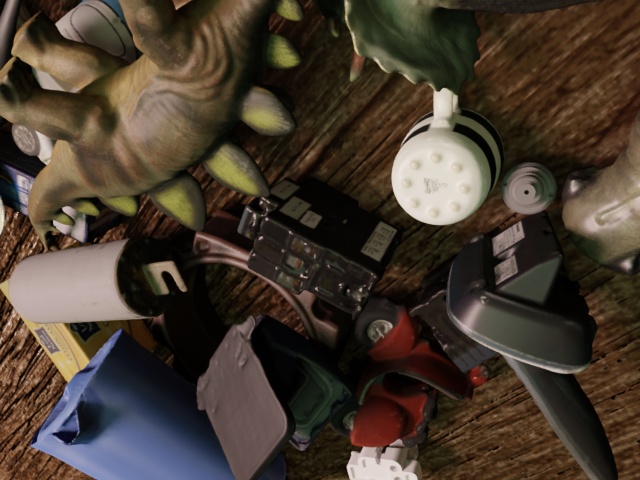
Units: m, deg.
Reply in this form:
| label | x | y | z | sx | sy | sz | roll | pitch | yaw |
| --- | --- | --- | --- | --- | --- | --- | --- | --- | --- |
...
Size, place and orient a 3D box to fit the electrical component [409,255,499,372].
| label | x | y | z | sx | sy | sz | roll | pitch | yaw |
| --- | --- | --- | --- | --- | --- | --- | --- | --- | --- |
| electrical component | 0.141 | 0.078 | 0.482 | 0.119 | 0.075 | 0.048 | 45 | 122 | -5 |

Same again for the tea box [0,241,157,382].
| label | x | y | z | sx | sy | sz | roll | pitch | yaw |
| --- | --- | --- | --- | --- | --- | --- | --- | --- | --- |
| tea box | -0.295 | 0.094 | 0.667 | 0.068 | 0.098 | 0.169 | -21 | 106 | 31 |

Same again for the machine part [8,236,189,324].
| label | x | y | z | sx | sy | sz | roll | pitch | yaw |
| --- | --- | --- | --- | --- | --- | --- | --- | --- | --- |
| machine part | -0.226 | 0.042 | 0.530 | 0.243 | 0.079 | 0.079 | -8 | 111 | 32 |

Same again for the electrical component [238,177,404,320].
| label | x | y | z | sx | sy | sz | roll | pitch | yaw |
| --- | --- | --- | --- | --- | --- | --- | --- | --- | --- |
| electrical component | -0.001 | -0.001 | 0.480 | 0.134 | 0.115 | 0.058 | 28 | 118 | 9 |

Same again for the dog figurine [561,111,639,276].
| label | x | y | z | sx | sy | sz | roll | pitch | yaw |
| --- | --- | --- | --- | --- | --- | --- | --- | --- | --- |
| dog figurine | 0.223 | -0.077 | 0.342 | 0.190 | 0.121 | 0.172 | -31 | 97 | 35 |

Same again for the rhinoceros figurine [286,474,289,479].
| label | x | y | z | sx | sy | sz | roll | pitch | yaw |
| --- | --- | --- | --- | --- | --- | --- | --- | --- | --- |
| rhinoceros figurine | -0.107 | 0.309 | 0.703 | 0.190 | 0.073 | 0.112 | 29 | 121 | 9 |

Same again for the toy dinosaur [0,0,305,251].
| label | x | y | z | sx | sy | sz | roll | pitch | yaw |
| --- | --- | --- | --- | --- | --- | --- | --- | --- | --- |
| toy dinosaur | -0.147 | -0.088 | 0.427 | 0.472 | 0.105 | 0.198 | -18 | 137 | 35 |

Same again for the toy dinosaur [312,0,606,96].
| label | x | y | z | sx | sy | sz | roll | pitch | yaw |
| --- | --- | --- | --- | --- | --- | --- | --- | --- | --- |
| toy dinosaur | 0.157 | -0.207 | 0.315 | 0.405 | 0.131 | 0.192 | -8 | 123 | 22 |

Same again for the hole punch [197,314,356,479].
| label | x | y | z | sx | sy | sz | roll | pitch | yaw |
| --- | --- | --- | --- | --- | --- | --- | --- | --- | --- |
| hole punch | -0.043 | 0.139 | 0.494 | 0.116 | 0.092 | 0.142 | 54 | 131 | 29 |

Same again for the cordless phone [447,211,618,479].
| label | x | y | z | sx | sy | sz | roll | pitch | yaw |
| --- | --- | --- | --- | --- | --- | --- | --- | --- | --- |
| cordless phone | 0.180 | 0.083 | 0.421 | 0.089 | 0.146 | 0.184 | -29 | 98 | 23 |

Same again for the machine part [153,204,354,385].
| label | x | y | z | sx | sy | sz | roll | pitch | yaw |
| --- | --- | --- | --- | --- | --- | --- | --- | --- | --- |
| machine part | -0.071 | 0.081 | 0.569 | 0.202 | 0.087 | 0.200 | 26 | 122 | 12 |

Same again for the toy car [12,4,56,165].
| label | x | y | z | sx | sy | sz | roll | pitch | yaw |
| --- | --- | --- | --- | --- | --- | --- | --- | --- | --- |
| toy car | -0.306 | -0.169 | 0.556 | 0.056 | 0.073 | 0.201 | -21 | 104 | 30 |

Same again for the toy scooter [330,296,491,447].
| label | x | y | z | sx | sy | sz | roll | pitch | yaw |
| --- | --- | --- | --- | --- | --- | --- | --- | --- | --- |
| toy scooter | 0.089 | 0.146 | 0.538 | 0.135 | 0.075 | 0.183 | 16 | 120 | 6 |

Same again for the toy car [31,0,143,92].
| label | x | y | z | sx | sy | sz | roll | pitch | yaw |
| --- | --- | --- | --- | --- | --- | --- | --- | --- | --- |
| toy car | -0.205 | -0.163 | 0.499 | 0.162 | 0.103 | 0.109 | -32 | 99 | 34 |

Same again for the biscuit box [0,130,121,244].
| label | x | y | z | sx | sy | sz | roll | pitch | yaw |
| --- | --- | --- | --- | --- | --- | --- | --- | --- | --- |
| biscuit box | -0.331 | -0.068 | 0.624 | 0.203 | 0.063 | 0.059 | 24 | 123 | 12 |

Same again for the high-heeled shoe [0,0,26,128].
| label | x | y | z | sx | sy | sz | roll | pitch | yaw |
| --- | --- | --- | --- | --- | --- | --- | --- | --- | --- |
| high-heeled shoe | -0.340 | -0.216 | 0.485 | 0.249 | 0.086 | 0.145 | 48 | 120 | 15 |
